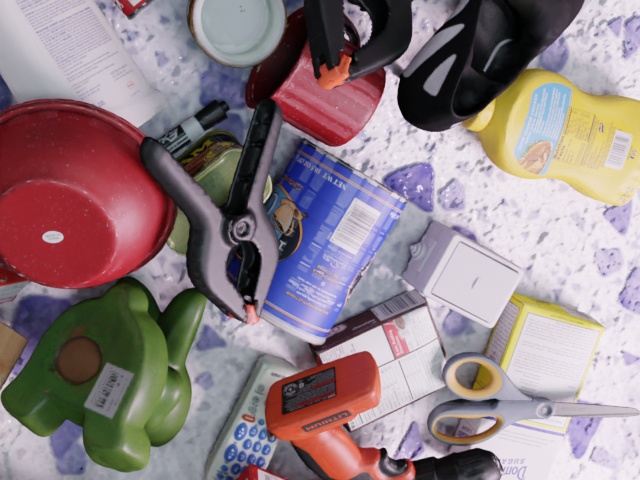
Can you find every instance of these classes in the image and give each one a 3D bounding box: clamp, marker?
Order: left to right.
[{"bbox_3d":[-0.126,-0.077,0.876,0.121,0.020,0.020,-35,110,-4],"label":"marker"},{"bbox_3d":[-0.077,-0.015,0.791,0.120,0.039,0.171,-11,107,-32],"label":"clamp"},{"bbox_3d":[0.049,-0.198,0.838,0.164,0.036,0.210,26,61,-23],"label":"clamp"}]

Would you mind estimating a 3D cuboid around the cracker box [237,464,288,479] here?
[{"bbox_3d":[-0.047,0.313,0.933,0.164,0.072,0.214,28,116,-20],"label":"cracker box"}]

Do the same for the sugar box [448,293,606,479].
[{"bbox_3d":[0.193,0.145,1.006,0.093,0.048,0.176,16,102,-17],"label":"sugar box"}]

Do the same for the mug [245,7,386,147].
[{"bbox_3d":[0.002,-0.138,0.866,0.081,0.093,0.117,29,60,-25],"label":"mug"}]

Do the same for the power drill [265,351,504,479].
[{"bbox_3d":[0.049,0.182,0.926,0.184,0.057,0.187,-22,124,11],"label":"power drill"}]

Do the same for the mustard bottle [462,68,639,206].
[{"bbox_3d":[0.199,-0.098,0.939,0.191,0.058,0.096,14,99,-18],"label":"mustard bottle"}]

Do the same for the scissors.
[{"bbox_3d":[0.193,0.136,0.969,0.201,0.016,0.096,-11,105,-6],"label":"scissors"}]

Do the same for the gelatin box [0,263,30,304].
[{"bbox_3d":[-0.269,0.016,0.811,0.030,0.089,0.073,-43,82,14],"label":"gelatin box"}]

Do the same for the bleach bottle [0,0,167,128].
[{"bbox_3d":[-0.218,-0.184,0.793,0.068,0.102,0.251,-19,107,37],"label":"bleach bottle"}]

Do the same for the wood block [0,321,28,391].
[{"bbox_3d":[-0.313,0.145,0.781,0.090,0.091,0.206,36,50,-20],"label":"wood block"}]

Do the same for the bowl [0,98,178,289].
[{"bbox_3d":[-0.187,-0.019,0.773,0.162,0.055,0.162,1,125,2],"label":"bowl"}]

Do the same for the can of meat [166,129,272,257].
[{"bbox_3d":[-0.093,-0.037,0.861,0.102,0.084,0.057,-40,111,-3],"label":"can of meat"}]

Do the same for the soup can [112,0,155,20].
[{"bbox_3d":[-0.155,-0.227,0.804,0.068,0.068,0.102,-44,110,-1],"label":"soup can"}]

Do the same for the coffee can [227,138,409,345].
[{"bbox_3d":[-0.006,0.001,0.884,0.102,0.103,0.140,29,94,-20],"label":"coffee can"}]

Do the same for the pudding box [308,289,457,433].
[{"bbox_3d":[0.056,0.109,0.963,0.113,0.039,0.090,-24,112,-6],"label":"pudding box"}]
